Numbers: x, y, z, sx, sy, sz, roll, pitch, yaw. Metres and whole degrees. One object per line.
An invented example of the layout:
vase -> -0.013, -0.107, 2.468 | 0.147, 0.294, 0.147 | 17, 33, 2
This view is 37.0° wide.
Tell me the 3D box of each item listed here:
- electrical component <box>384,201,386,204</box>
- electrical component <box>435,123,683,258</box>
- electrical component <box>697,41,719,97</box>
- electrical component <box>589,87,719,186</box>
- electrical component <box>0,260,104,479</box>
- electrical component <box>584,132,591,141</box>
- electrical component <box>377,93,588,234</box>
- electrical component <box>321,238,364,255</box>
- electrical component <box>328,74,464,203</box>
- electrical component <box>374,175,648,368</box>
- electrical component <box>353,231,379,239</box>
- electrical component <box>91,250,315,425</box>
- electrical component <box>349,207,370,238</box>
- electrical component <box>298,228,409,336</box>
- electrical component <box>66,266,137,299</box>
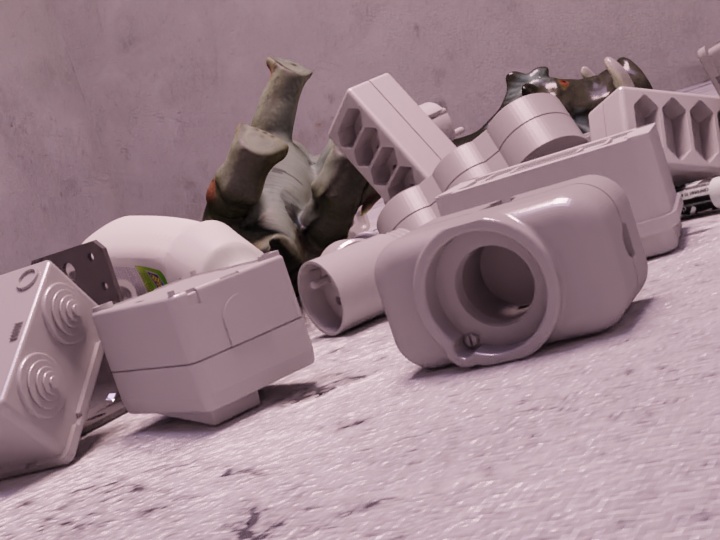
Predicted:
electrical component -> 0.067, -0.051, 0.848 | 0.062, 0.061, 0.096 | -20, 6, -20
electrical component -> 0.105, -0.030, 0.554 | 0.113, 0.057, 0.078 | -16, 6, 21
electrical component -> 0.244, -0.101, 0.598 | 0.048, 0.099, 0.100 | -30, -4, 43
electrical component -> 0.172, -0.067, 0.628 | 0.083, 0.047, 0.075 | 3, -17, -16
electrical component -> -0.173, 0.049, 0.507 | 0.100, 0.048, 0.099 | -16, 45, 23
electrical component -> 0.148, -0.058, 0.694 | 0.089, 0.055, 0.050 | -18, 6, 4
electrical component -> 0.079, -0.035, 0.643 | 0.138, 0.073, 0.052 | -38, -35, 19
electrical component -> 0.000, 0.000, 0.681 | 0.040, 0.040, 0.078 | -20, 6, -16
electrical component -> 0.037, -0.087, 0.711 | 0.076, 0.083, 0.047 | -29, -20, -35
electrical component -> 0.058, 0.002, 0.422 | 0.095, 0.053, 0.059 | -15, 7, 27
electrical component -> 0.004, -0.007, 0.768 | 0.035, 0.035, 0.061 | -17, 8, 16
electrical component -> -0.075, 0.034, 0.495 | 0.062, 0.061, 0.096 | -23, 7, -38
electrical component -> -0.038, -0.040, 1.087 | 0.078, 0.058, 0.057 | -22, 9, -30
electrical component -> 0.010, 0.003, 0.608 | 0.081, 0.043, 0.043 | -22, 7, -32
electrical component -> -0.159, 0.041, 0.659 | 0.058, 0.078, 0.057 | -14, -15, -13
